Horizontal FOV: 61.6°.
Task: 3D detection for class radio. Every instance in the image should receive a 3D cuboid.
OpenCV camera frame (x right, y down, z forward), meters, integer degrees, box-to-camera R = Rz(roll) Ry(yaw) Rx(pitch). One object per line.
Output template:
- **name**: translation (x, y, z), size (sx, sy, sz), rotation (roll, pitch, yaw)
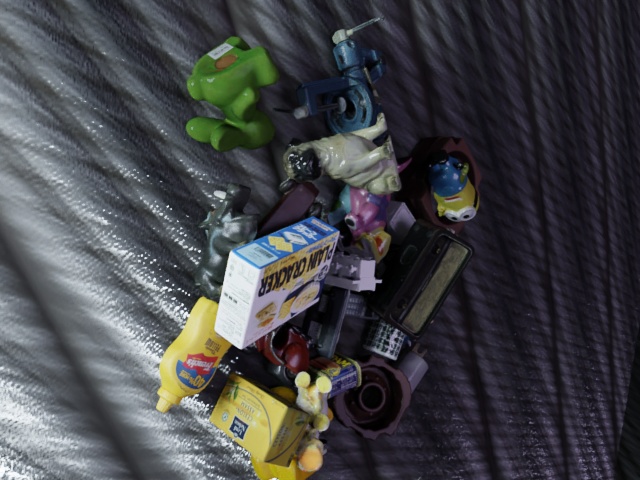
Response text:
- **radio**: translation (0.205, 0.078, 1.106), size (0.131, 0.073, 0.229), rotation (32, 89, -35)

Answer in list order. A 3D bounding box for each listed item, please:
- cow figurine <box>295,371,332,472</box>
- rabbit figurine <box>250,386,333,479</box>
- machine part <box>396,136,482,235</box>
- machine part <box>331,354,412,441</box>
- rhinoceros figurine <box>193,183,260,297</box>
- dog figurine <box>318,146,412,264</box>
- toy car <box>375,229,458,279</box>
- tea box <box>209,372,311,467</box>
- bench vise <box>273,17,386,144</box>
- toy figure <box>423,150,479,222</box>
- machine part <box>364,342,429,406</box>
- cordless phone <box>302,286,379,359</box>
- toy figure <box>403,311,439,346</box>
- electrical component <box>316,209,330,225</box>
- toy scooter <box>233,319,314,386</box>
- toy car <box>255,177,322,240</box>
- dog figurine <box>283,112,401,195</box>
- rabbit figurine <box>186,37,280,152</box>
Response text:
- **cow figurine**: translation (-0.018, 0.332, 0.971), size (0.098, 0.068, 0.167), rotation (93, 2, -61)
- **rabbit figurine**: translation (-0.053, 0.362, 1.037), size (0.162, 0.122, 0.173), rotation (-16, 90, -35)
- **machine part**: translation (0.277, -0.123, 1.245), size (0.201, 0.087, 0.200), rotation (-55, 129, -20)
- **machine part**: translation (0.106, 0.337, 1.162), size (0.179, 0.056, 0.179), rotation (3, 79, -16)
- **rhinoceros figurine**: translation (-0.150, 0.002, 0.883), size (0.073, 0.112, 0.190), rotation (0, 113, -61)
- **dog figurine**: translation (0.111, -0.082, 1.094), size (0.219, 0.109, 0.191), rotation (-51, 126, -25)
- **toy car**: translation (0.217, 0.037, 1.196), size (0.202, 0.056, 0.073), rotation (-24, 119, -3)
- **tea box**: translation (-0.107, 0.308, 0.935), size (0.068, 0.170, 0.098), rotation (35, 74, -42)
- **bench vise**: translation (0.037, -0.274, 0.982), size (0.240, 0.129, 0.223), rotation (-25, 112, -40)
- **toy figure**: translation (0.285, -0.116, 1.143), size (0.089, 0.082, 0.180), rotation (-50, 124, -20)
- **machine part**: translation (0.179, 0.343, 1.257), size (0.243, 0.079, 0.079), rotation (-49, 127, -24)
- **cordless phone**: translation (0.058, 0.172, 1.116), size (0.184, 0.089, 0.146), rotation (16, 88, -47)
- **toy figure**: translation (0.228, 0.194, 1.284), size (0.154, 0.064, 0.057), rotation (-39, 160, -24)
- **electrical component**: translation (-0.003, -0.003, 1.022), size (0.045, 0.102, 0.078), rotation (-7, 69, -16)
- **toy scooter**: translation (-0.070, 0.181, 1.009), size (0.183, 0.075, 0.135), rotation (47, 66, -32)
- **toy car**: translation (-0.076, -0.030, 0.973), size (0.089, 0.053, 0.202), rotation (43, 67, -17)
- **dog figurine**: translation (0.043, -0.128, 0.974), size (0.121, 0.191, 0.172), rotation (-90, 161, -46)
- **rabbit figurine**: translation (-0.127, -0.205, 0.854), size (0.159, 0.121, 0.170), rotation (-46, 140, -21)
